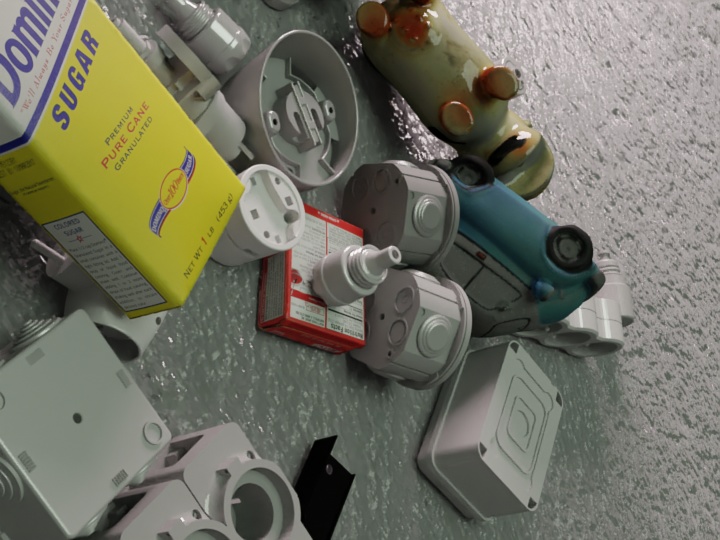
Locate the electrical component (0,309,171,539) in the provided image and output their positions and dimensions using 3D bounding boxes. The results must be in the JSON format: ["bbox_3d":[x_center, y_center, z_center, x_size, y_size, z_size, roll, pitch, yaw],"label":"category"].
[{"bbox_3d":[-0.151,0.078,0.527,0.099,0.048,0.099,58,38,-11],"label":"electrical component"}]

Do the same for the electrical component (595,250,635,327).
[{"bbox_3d":[0.232,0.020,1.002,0.040,0.040,0.078,19,61,-44],"label":"electrical component"}]

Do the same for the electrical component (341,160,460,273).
[{"bbox_3d":[0.027,-0.038,0.762,0.051,0.080,0.080,7,69,-42],"label":"electrical component"}]

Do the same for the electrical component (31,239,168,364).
[{"bbox_3d":[-0.141,-0.002,0.579,0.079,0.043,0.077,39,48,-33],"label":"electrical component"}]

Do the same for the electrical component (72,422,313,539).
[{"bbox_3d":[-0.097,0.158,0.548,0.089,0.062,0.150,59,40,-12],"label":"electrical component"}]

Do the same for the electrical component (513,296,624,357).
[{"bbox_3d":[0.175,0.024,0.926,0.138,0.052,0.073,20,60,-43],"label":"electrical component"}]

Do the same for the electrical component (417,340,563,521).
[{"bbox_3d":[0.097,0.118,0.792,0.078,0.057,0.113,48,44,-24],"label":"electrical component"}]

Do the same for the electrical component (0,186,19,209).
[{"bbox_3d":[-0.192,-0.107,0.556,0.109,0.056,0.108,41,47,-30],"label":"electrical component"}]

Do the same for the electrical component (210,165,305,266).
[{"bbox_3d":[-0.070,-0.032,0.671,0.055,0.047,0.055,22,58,-42],"label":"electrical component"}]

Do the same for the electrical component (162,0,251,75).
[{"bbox_3d":[-0.102,-0.158,0.698,0.061,0.035,0.035,42,46,-26],"label":"electrical component"}]

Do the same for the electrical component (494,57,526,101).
[{"bbox_3d":[0.108,-0.154,0.914,0.044,0.065,0.044,23,58,-42],"label":"electrical component"}]

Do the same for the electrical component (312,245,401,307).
[{"bbox_3d":[0.000,0.000,0.678,0.035,0.061,0.035,24,55,-39],"label":"electrical component"}]

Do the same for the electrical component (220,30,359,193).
[{"bbox_3d":[-0.045,-0.100,0.715,0.099,0.064,0.099,22,59,-42],"label":"electrical component"}]

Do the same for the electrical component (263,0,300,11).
[{"bbox_3d":[-0.048,-0.215,0.776,0.040,0.046,0.040,23,58,-42],"label":"electrical component"}]

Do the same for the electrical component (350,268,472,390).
[{"bbox_3d":[0.033,0.039,0.736,0.051,0.080,0.080,21,59,-36],"label":"electrical component"}]
